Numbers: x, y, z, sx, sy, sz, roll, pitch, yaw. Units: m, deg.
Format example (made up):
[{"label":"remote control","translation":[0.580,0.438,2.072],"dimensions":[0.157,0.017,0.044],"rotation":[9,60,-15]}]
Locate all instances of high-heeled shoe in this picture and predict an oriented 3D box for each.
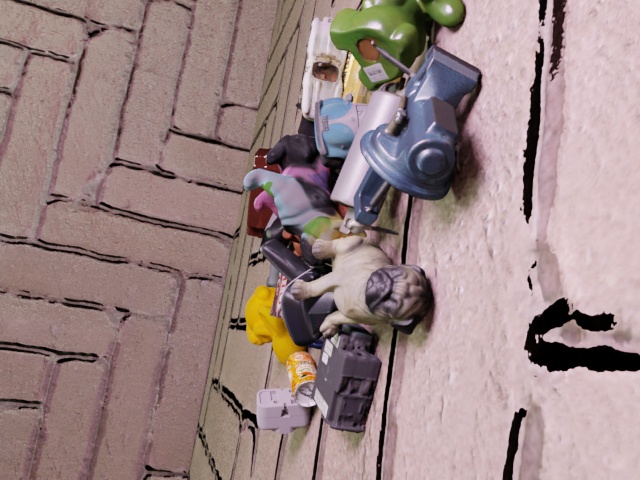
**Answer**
[{"label":"high-heeled shoe","translation":[-0.049,-0.081,1.159],"dimensions":[0.145,0.086,0.249],"rotation":[-43,16,46]}]

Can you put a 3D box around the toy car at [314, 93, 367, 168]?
[{"label":"toy car","translation":[0.061,-0.166,0.863],"dimensions":[0.103,0.161,0.109],"rotation":[-8,77,28]}]

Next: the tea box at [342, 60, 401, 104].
[{"label":"tea box","translation":[0.100,-0.304,0.908],"dimensions":[0.098,0.068,0.169],"rotation":[-109,33,-64]}]

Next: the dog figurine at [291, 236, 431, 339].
[{"label":"dog figurine","translation":[0.081,0.047,0.704],"dimensions":[0.191,0.121,0.172],"rotation":[-13,41,45]}]

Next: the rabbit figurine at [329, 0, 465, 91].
[{"label":"rabbit figurine","translation":[0.118,-0.319,0.749],"dimensions":[0.170,0.121,0.159],"rotation":[-54,21,-21]}]

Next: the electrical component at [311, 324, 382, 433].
[{"label":"electrical component","translation":[0.037,0.190,0.774],"dimensions":[0.115,0.058,0.134],"rotation":[-151,74,-73]}]

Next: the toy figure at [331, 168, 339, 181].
[{"label":"toy figure","translation":[0.008,-0.203,1.129],"dimensions":[0.082,0.089,0.180],"rotation":[124,157,-43]}]

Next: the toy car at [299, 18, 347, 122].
[{"label":"toy car","translation":[0.008,-0.313,0.984],"dimensions":[0.056,0.073,0.201],"rotation":[154,124,-76]}]

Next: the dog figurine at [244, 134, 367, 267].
[{"label":"dog figurine","translation":[-0.001,-0.059,0.877],"dimensions":[0.191,0.219,0.108],"rotation":[-50,-20,-22]}]

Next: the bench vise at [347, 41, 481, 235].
[{"label":"bench vise","translation":[0.099,-0.109,0.664],"dimensions":[0.224,0.129,0.240],"rotation":[-95,29,-47]}]

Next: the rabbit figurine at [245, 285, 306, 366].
[{"label":"rabbit figurine","translation":[-0.077,0.179,1.113],"dimensions":[0.162,0.122,0.173],"rotation":[97,150,-44]}]

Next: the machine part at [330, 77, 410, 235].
[{"label":"machine part","translation":[0.080,-0.122,0.776],"dimensions":[0.079,0.079,0.243],"rotation":[-147,79,-74]}]

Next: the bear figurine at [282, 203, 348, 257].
[{"label":"bear figurine","translation":[-0.004,-0.006,1.018],"dimensions":[0.132,0.120,0.195],"rotation":[42,161,27]}]

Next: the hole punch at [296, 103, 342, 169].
[{"label":"hole punch","translation":[0.019,-0.201,1.029],"dimensions":[0.092,0.142,0.116],"rotation":[82,-165,-53]}]

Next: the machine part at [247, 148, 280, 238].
[{"label":"machine part","translation":[-0.122,-0.115,1.305],"dimensions":[0.201,0.087,0.201],"rotation":[-93,8,-74]}]

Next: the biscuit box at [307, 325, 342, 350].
[{"label":"biscuit box","translation":[-0.010,0.121,0.997],"dimensions":[0.203,0.059,0.062],"rotation":[-108,34,-63]}]

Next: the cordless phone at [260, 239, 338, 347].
[{"label":"cordless phone","translation":[-0.041,0.068,0.862],"dimensions":[0.146,0.184,0.088],"rotation":[-29,-25,-54]}]

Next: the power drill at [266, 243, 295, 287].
[{"label":"power drill","translation":[-0.056,0.028,1.230],"dimensions":[0.207,0.086,0.232],"rotation":[139,141,-55]}]
